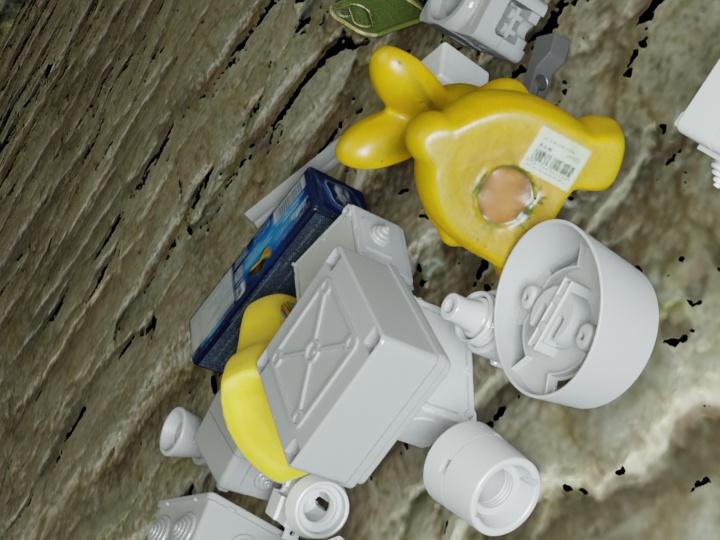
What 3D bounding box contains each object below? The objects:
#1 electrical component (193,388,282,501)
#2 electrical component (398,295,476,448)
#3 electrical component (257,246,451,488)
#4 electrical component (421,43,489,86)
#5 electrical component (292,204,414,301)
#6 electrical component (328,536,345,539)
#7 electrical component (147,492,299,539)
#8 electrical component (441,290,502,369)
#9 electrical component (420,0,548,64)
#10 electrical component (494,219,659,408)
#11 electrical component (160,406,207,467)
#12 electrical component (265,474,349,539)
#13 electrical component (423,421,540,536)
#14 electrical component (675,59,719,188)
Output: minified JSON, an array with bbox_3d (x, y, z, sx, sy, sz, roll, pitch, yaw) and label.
[{"bbox_3d":[-0.084,0.141,0.863,0.061,0.062,0.096,-62,31,9],"label":"electrical component"},{"bbox_3d":[0.035,0.064,0.728,0.061,0.062,0.096,-35,43,43],"label":"electrical component"},{"bbox_3d":[-0.008,0.059,0.677,0.108,0.056,0.108,-55,32,20],"label":"electrical component"},{"bbox_3d":[0.057,-0.119,0.820,0.066,0.047,0.076,-34,35,43],"label":"electrical component"},{"bbox_3d":[0.000,0.000,0.827,0.096,0.061,0.061,-45,37,33],"label":"electrical component"},{"bbox_3d":[-0.037,0.229,0.726,0.121,0.079,0.063,-33,22,43],"label":"electrical component"},{"bbox_3d":[-0.108,0.213,0.819,0.100,0.100,0.048,-22,40,50],"label":"electrical component"},{"bbox_3d":[0.080,0.033,0.678,0.048,0.062,0.048,-36,42,41],"label":"electrical component"},{"bbox_3d":[0.090,-0.199,0.824,0.050,0.056,0.089,-62,31,8],"label":"electrical component"},{"bbox_3d":[0.119,0.028,0.616,0.099,0.064,0.099,-36,42,41],"label":"electrical component"},{"bbox_3d":[-0.144,0.150,0.958,0.045,0.055,0.045,-36,42,41],"label":"electrical component"},{"bbox_3d":[-0.037,0.169,0.789,0.055,0.048,0.066,8,77,67],"label":"electrical component"},{"bbox_3d":[0.073,0.124,0.636,0.047,0.055,0.055,31,97,56],"label":"electrical component"},{"bbox_3d":[0.213,-0.079,0.543,0.096,0.062,0.061,-59,31,14],"label":"electrical component"}]
